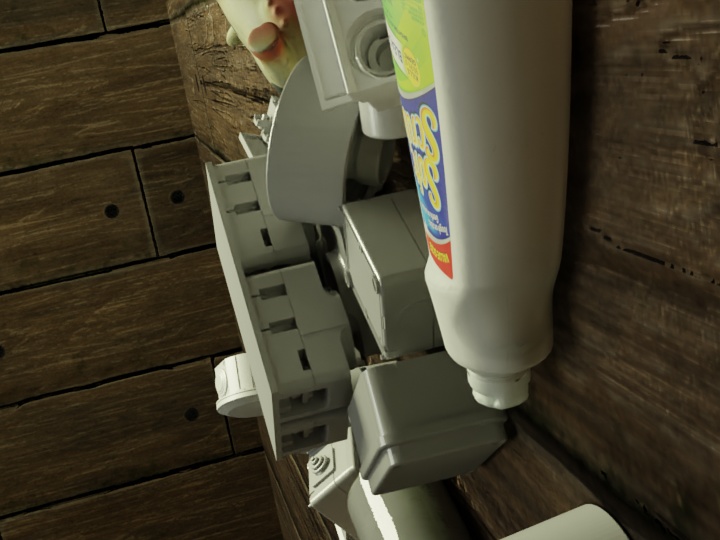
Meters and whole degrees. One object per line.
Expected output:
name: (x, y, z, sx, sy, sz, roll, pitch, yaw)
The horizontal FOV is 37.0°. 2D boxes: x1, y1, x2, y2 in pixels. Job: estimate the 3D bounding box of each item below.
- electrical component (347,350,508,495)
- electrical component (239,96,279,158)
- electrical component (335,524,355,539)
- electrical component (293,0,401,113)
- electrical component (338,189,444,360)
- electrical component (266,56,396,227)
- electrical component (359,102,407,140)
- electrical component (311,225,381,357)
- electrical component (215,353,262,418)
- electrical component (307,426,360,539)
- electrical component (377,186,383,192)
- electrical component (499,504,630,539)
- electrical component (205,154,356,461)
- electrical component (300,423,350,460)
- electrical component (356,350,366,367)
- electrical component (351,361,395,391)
electrical component: (0.039, 0.094, 0.656, 0.113, 0.078, 0.057, 105, 152, -68)
electrical component: (-0.052, -0.102, 0.923, 0.121, 0.079, 0.063, -121, 43, -59)
electrical component: (0.007, 0.228, 1.022, 0.081, 0.064, 0.042, 88, 166, -45)
electrical component: (0.006, -0.149, 0.562, 0.063, 0.079, 0.121, 16, -121, -77)
electrical component: (0.027, -0.004, 0.643, 0.096, 0.061, 0.061, -116, 16, -49)
electrical component: (-0.011, -0.078, 0.684, 0.108, 0.060, 0.108, 13, -90, -77)
electrical component: (0.017, -0.111, 0.618, 0.040, 0.040, 0.078, -124, 23, -62)
electrical component: (0.000, 0.000, 0.786, 0.150, 0.062, 0.089, -145, 43, -74)
electrical component: (-0.110, 0.119, 1.108, 0.080, 0.080, 0.051, 104, 157, -68)
electrical component: (0.001, 0.177, 0.894, 0.096, 0.061, 0.061, 41, -163, -21)
electrical component: (-0.033, -0.087, 0.804, 0.083, 0.047, 0.075, 0, 110, 56)
electrical component: (0.095, 0.170, 0.500, 0.108, 0.060, 0.108, 167, 90, -79)
electrical component: (-0.054, 0.022, 0.753, 0.105, 0.060, 0.186, 94, 160, -57)
electrical component: (-0.014, 0.149, 0.992, 0.121, 0.079, 0.063, 128, 146, -70)
electrical component: (-0.034, 0.100, 1.081, 0.121, 0.063, 0.078, 99, 155, -64)
electrical component: (0.014, 0.103, 0.879, 0.055, 0.047, 0.055, 167, 90, -79)
